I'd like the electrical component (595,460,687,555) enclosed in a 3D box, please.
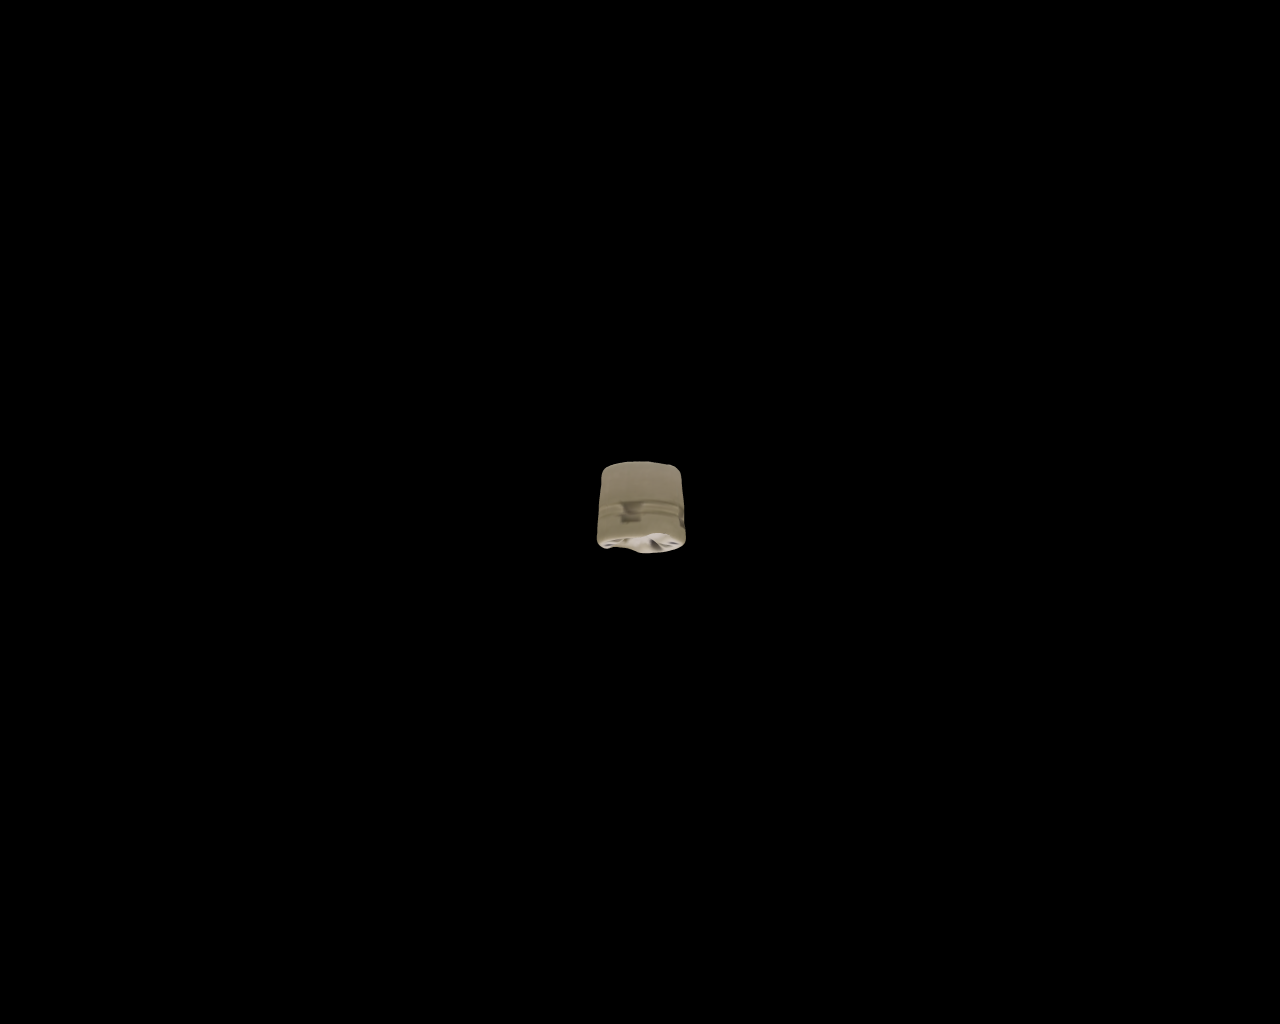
[{"bbox_3d":[0.001,-0.003,0.650,0.055,0.047,0.055,0,-14,0],"label":"electrical component"}]
